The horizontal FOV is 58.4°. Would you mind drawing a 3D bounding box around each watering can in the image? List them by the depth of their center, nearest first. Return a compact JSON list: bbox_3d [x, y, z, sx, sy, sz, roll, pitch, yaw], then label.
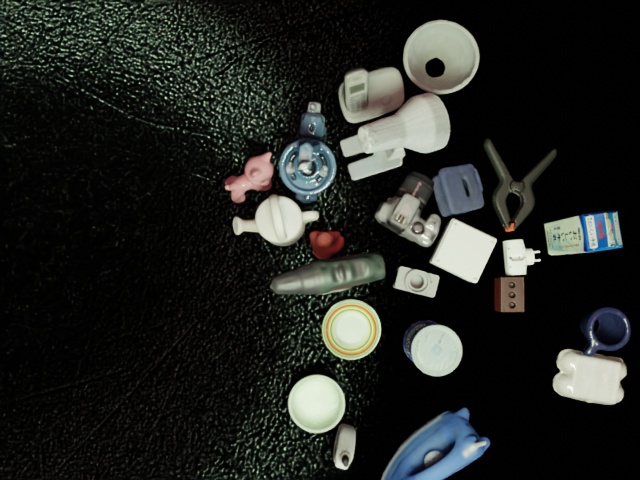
[{"bbox_3d":[-0.093,-0.039,1.208,0.173,0.194,0.101,-31,86,-1],"label":"watering can"}]

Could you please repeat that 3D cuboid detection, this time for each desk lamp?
[{"bbox_3d":[0.154,-0.213,1.206,0.203,0.213,0.118,-19,86,0],"label":"desk lamp"}]

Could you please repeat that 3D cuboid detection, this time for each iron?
[{"bbox_3d":[0.236,0.470,1.196,0.258,0.141,0.118,-36,86,-2],"label":"iron"}]

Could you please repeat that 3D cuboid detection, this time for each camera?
[{"bbox_3d":[0.209,-0.073,1.253,0.143,0.101,0.137,29,87,3],"label":"camera"}]

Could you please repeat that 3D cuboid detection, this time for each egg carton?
[{"bbox_3d":[0.582,0.297,1.239,0.150,0.069,0.107,9,86,1],"label":"egg carton"}]

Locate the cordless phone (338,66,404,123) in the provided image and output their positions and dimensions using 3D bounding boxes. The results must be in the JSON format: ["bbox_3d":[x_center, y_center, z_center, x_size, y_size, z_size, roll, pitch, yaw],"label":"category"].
[{"bbox_3d":[0.112,-0.329,1.229,0.147,0.185,0.094,-21,86,0],"label":"cordless phone"}]

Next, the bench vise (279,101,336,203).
[{"bbox_3d":[-0.035,-0.192,1.204,0.121,0.219,0.207,-12,86,0],"label":"bench vise"}]

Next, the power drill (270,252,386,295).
[{"bbox_3d":[0.018,0.075,1.191,0.229,0.208,0.076,-12,86,0],"label":"power drill"}]

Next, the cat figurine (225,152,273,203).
[{"bbox_3d":[-0.151,-0.139,1.253,0.128,0.118,0.067,-27,86,-1],"label":"cat figurine"}]

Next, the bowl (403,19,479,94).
[{"bbox_3d":[0.267,-0.400,1.287,0.167,0.075,0.167,0,86,1],"label":"bowl"}]

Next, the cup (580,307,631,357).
[{"bbox_3d":[0.595,0.199,1.233,0.091,0.095,0.118,38,88,3],"label":"cup"}]

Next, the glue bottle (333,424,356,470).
[{"bbox_3d":[0.051,0.438,1.185,0.037,0.173,0.078,14,86,2],"label":"glue bottle"}]

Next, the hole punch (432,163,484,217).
[{"bbox_3d":[0.308,-0.114,1.259,0.101,0.091,0.109,-15,86,0],"label":"hole punch"}]

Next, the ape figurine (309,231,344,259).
[{"bbox_3d":[0.012,0.004,1.255,0.078,0.092,0.076,32,87,3],"label":"ape figurine"}]
